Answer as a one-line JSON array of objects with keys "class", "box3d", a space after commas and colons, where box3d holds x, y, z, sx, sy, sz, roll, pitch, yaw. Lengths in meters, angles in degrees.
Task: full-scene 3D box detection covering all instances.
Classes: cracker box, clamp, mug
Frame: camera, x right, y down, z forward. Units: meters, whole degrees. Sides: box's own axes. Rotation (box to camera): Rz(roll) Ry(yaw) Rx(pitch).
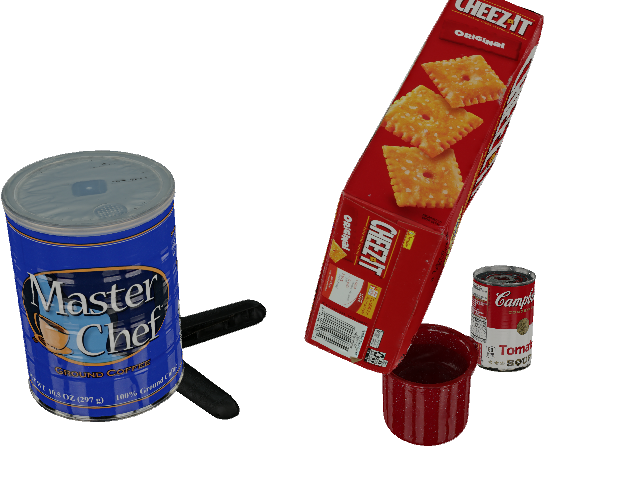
[{"class": "cracker box", "box3d": [0.071, -0.040, 0.711, 0.072, 0.213, 0.164, 24, -37, 8]}, {"class": "clamp", "box3d": [-0.130, 0.084, 0.901, 0.171, 0.039, 0.120, 13, 40, 13]}, {"class": "mug", "box3d": [0.108, 0.133, 1.013, 0.093, 0.081, 0.117, 27, 43, 37]}]

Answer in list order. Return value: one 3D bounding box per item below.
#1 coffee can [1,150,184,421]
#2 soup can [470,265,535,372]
[{"class": "coffee can", "box3d": [-0.140, 0.027, 0.674, 0.103, 0.140, 0.103, 1, 29, -1]}, {"class": "soup can", "box3d": [0.200, 0.086, 1.174, 0.068, 0.102, 0.068, 0, 15, 0]}]
